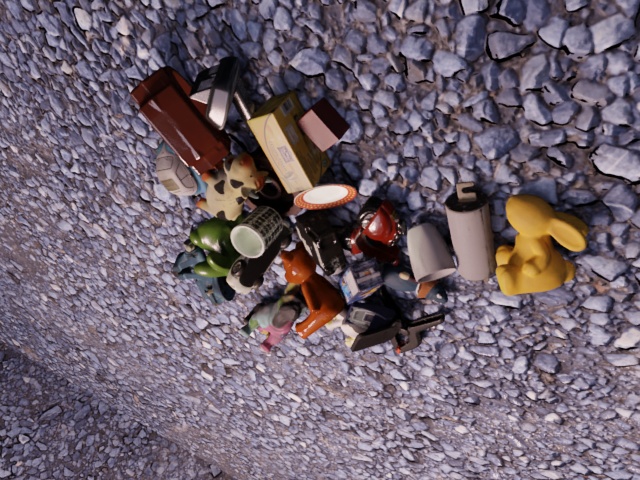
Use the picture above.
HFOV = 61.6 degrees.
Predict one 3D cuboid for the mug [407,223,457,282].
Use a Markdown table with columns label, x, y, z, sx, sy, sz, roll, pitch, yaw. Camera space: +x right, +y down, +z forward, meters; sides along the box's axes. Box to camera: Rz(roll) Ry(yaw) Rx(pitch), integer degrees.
| label | x | y | z | sx | sy | sz | roll | pitch | yaw |
| --- | --- | --- | --- | --- | --- | --- | --- | --- | --- |
| mug | 0.224 | 0.022 | 1.074 | 0.081 | 0.109 | 0.107 | -29 | 70 | 39 |

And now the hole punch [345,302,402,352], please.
| label | x | y | z | sx | sy | sz | roll | pitch | yaw |
| --- | --- | --- | --- | --- | --- | --- | --- | --- | --- |
| hole punch | 0.121 | 0.198 | 1.270 | 0.116 | 0.092 | 0.142 | -10 | 149 | -15 |

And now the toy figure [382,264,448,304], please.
| label | x | y | z | sx | sy | sz | roll | pitch | yaw |
| --- | --- | --- | --- | --- | --- | --- | --- | --- | --- |
| toy figure | 0.211 | 0.095 | 1.180 | 0.155 | 0.064 | 0.057 | 20 | 100 | 7 |

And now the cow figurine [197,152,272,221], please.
| label | x | y | z | sx | sy | sz | roll | pitch | yaw |
| --- | --- | --- | --- | --- | --- | --- | --- | --- | --- |
| cow figurine | -0.179 | -0.108 | 1.120 | 0.127 | 0.085 | 0.194 | 33 | 142 | 1 |

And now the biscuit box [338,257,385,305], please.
| label | x | y | z | sx | sy | sz | roll | pitch | yaw |
| --- | --- | --- | --- | --- | --- | --- | --- | --- | --- |
| biscuit box | 0.088 | 0.095 | 1.185 | 0.202 | 0.063 | 0.059 | 108 | 141 | -75 |

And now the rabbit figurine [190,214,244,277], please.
| label | x | y | z | sx | sy | sz | roll | pitch | yaw |
| --- | --- | --- | --- | --- | --- | --- | --- | --- | --- |
| rabbit figurine | -0.222 | 0.027 | 1.292 | 0.170 | 0.159 | 0.121 | 54 | 131 | 5 |

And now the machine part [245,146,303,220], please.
| label | x | y | z | sx | sy | sz | roll | pitch | yaw |
| --- | --- | --- | --- | --- | --- | --- | --- | --- | --- |
| machine part | -0.106 | -0.123 | 1.168 | 0.180 | 0.056 | 0.179 | 18 | 139 | 17 |

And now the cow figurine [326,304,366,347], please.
| label | x | y | z | sx | sy | sz | roll | pitch | yaw |
| --- | --- | --- | --- | --- | --- | --- | --- | --- | --- |
| cow figurine | 0.066 | 0.194 | 1.361 | 0.167 | 0.068 | 0.098 | 44 | 133 | -18 |

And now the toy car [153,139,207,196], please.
| label | x | y | z | sx | sy | sz | roll | pitch | yaw |
| --- | --- | --- | --- | --- | --- | --- | --- | --- | --- |
| toy car | -0.323 | -0.158 | 1.236 | 0.109 | 0.103 | 0.161 | -2 | 127 | 35 |

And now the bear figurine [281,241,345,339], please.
| label | x | y | z | sx | sy | sz | roll | pitch | yaw |
| --- | --- | --- | --- | --- | --- | --- | --- | --- | --- |
| bear figurine | -0.036 | 0.112 | 1.267 | 0.132 | 0.120 | 0.196 | -41 | 89 | 31 |

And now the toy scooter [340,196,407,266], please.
| label | x | y | z | sx | sy | sz | roll | pitch | yaw |
| --- | --- | --- | --- | --- | --- | --- | --- | --- | --- |
| toy scooter | 0.126 | -0.007 | 1.120 | 0.135 | 0.075 | 0.183 | 33 | 143 | 0 |

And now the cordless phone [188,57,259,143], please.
| label | x | y | z | sx | sy | sz | roll | pitch | yaw |
| --- | --- | --- | --- | --- | --- | --- | --- | --- | --- |
| cordless phone | -0.156 | -0.239 | 1.019 | 0.089 | 0.147 | 0.184 | -21 | 127 | 15 |

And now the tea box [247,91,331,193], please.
| label | x | y | z | sx | sy | sz | roll | pitch | yaw |
| --- | --- | --- | --- | --- | --- | --- | --- | --- | --- |
| tea box | -0.056 | -0.187 | 1.040 | 0.068 | 0.098 | 0.169 | -6 | 125 | 35 |

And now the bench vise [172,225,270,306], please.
| label | x | y | z | sx | sy | sz | roll | pitch | yaw |
| --- | --- | --- | --- | --- | --- | --- | --- | --- | --- |
| bench vise | -0.254 | 0.073 | 1.416 | 0.241 | 0.129 | 0.223 | -9 | 117 | 13 |

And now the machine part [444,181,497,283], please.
| label | x | y | z | sx | sy | sz | roll | pitch | yaw |
| --- | --- | --- | --- | --- | --- | --- | --- | --- | --- |
| machine part | 0.287 | -0.008 | 1.015 | 0.079 | 0.079 | 0.242 | 3 | 132 | 31 |

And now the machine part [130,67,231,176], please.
| label | x | y | z | sx | sy | sz | roll | pitch | yaw |
| --- | --- | --- | --- | --- | --- | --- | --- | --- | --- |
| machine part | -0.262 | -0.236 | 1.048 | 0.087 | 0.201 | 0.201 | -38 | 110 | 6 |

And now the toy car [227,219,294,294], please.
| label | x | y | z | sx | sy | sz | roll | pitch | yaw |
| --- | --- | --- | --- | --- | --- | --- | --- | --- | --- |
| toy car | -0.138 | 0.033 | 1.250 | 0.073 | 0.201 | 0.056 | 38 | 172 | -29 |

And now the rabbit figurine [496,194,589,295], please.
| label | x | y | z | sx | sy | sz | roll | pitch | yaw |
| --- | --- | --- | --- | --- | --- | --- | --- | --- | --- |
| rabbit figurine | 0.380 | 0.001 | 0.942 | 0.163 | 0.122 | 0.173 | -5 | 108 | 32 |

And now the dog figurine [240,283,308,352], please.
| label | x | y | z | sx | sy | sz | roll | pitch | yaw |
| --- | --- | --- | --- | --- | --- | --- | --- | --- | --- |
| dog figurine | -0.100 | 0.187 | 1.443 | 0.108 | 0.191 | 0.219 | 43 | 104 | -8 |

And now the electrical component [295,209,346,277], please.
| label | x | y | z | sx | sy | sz | roll | pitch | yaw |
| --- | --- | --- | --- | --- | --- | --- | --- | --- | --- |
| electrical component | -0.002 | -0.004 | 1.178 | 0.134 | 0.058 | 0.114 | 48 | 160 | 47 |
